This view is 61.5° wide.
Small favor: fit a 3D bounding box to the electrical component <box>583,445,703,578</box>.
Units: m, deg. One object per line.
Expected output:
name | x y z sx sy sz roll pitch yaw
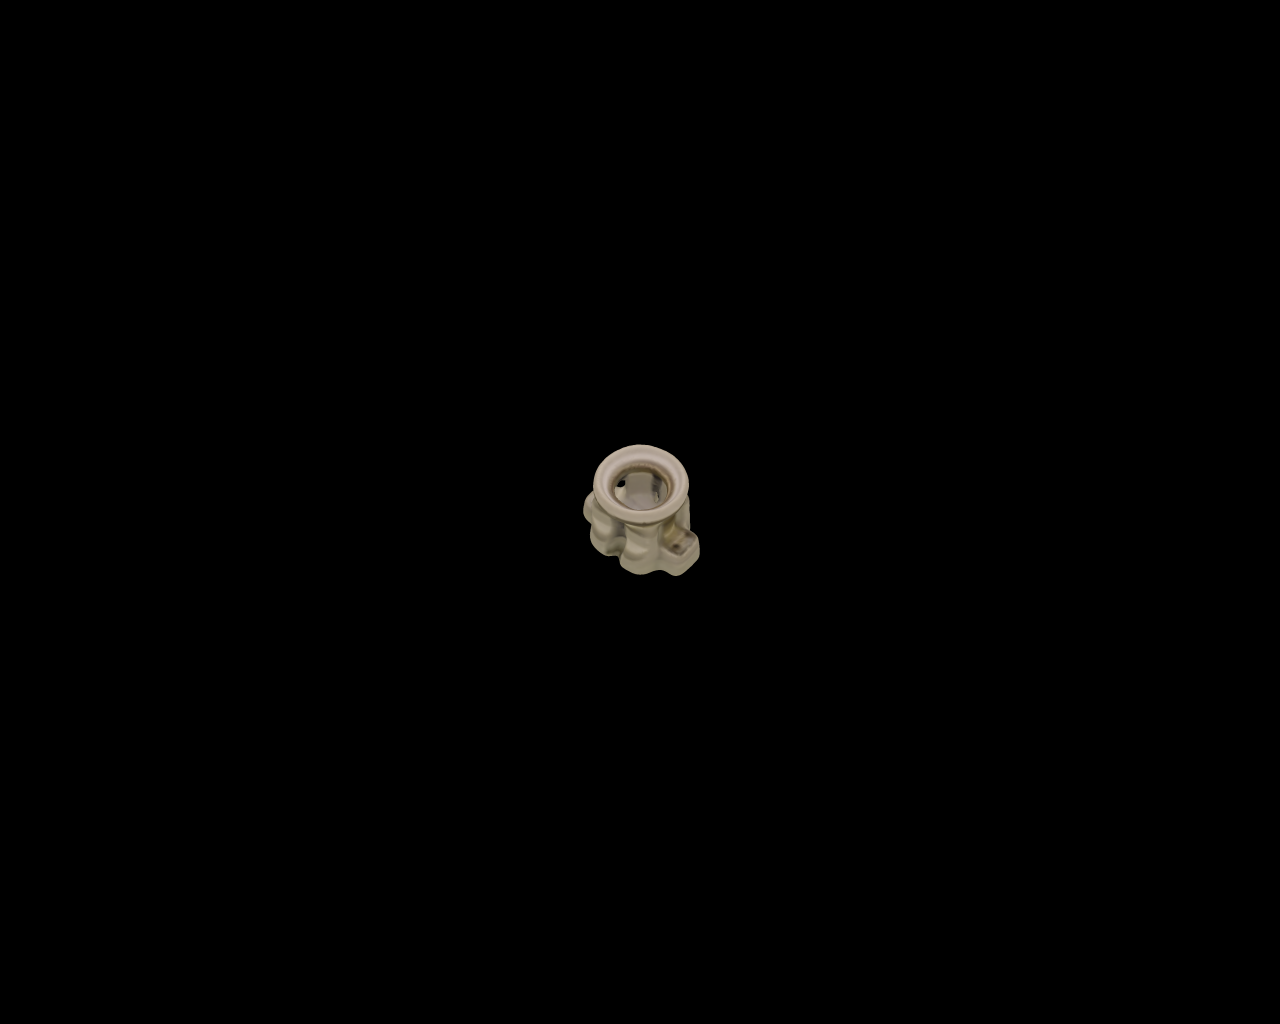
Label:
electrical component | 0.001 -0.003 0.650 0.078 0.056 0.058 33 58 24
